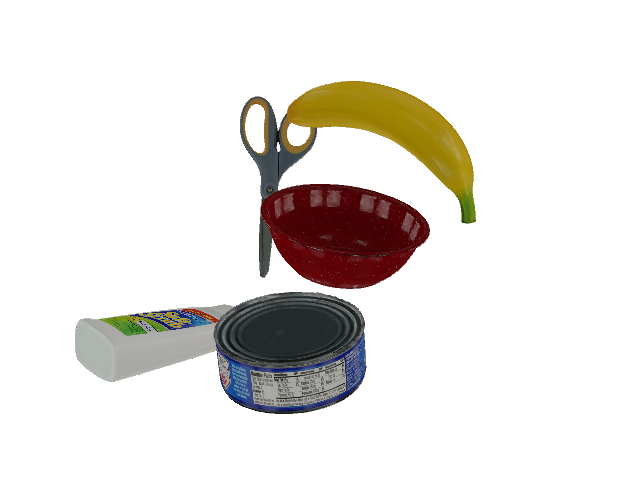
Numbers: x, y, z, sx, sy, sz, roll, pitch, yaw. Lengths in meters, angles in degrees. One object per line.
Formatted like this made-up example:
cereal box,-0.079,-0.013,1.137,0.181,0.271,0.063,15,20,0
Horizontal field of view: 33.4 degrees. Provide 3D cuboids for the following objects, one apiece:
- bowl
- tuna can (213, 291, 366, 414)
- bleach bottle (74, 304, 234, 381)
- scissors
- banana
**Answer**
bowl,0.021,0.001,1.016,0.162,0.055,0.162,6,24,-3
tuna can,-0.017,0.063,0.608,0.086,0.034,0.086,-4,24,1
bleach bottle,-0.201,0.127,1.458,0.250,0.068,0.103,-11,24,-41
scissors,-0.039,-0.065,1.187,0.096,0.202,0.016,-10,-8,-11
banana,0.049,-0.086,0.832,0.198,0.070,0.037,34,22,33
